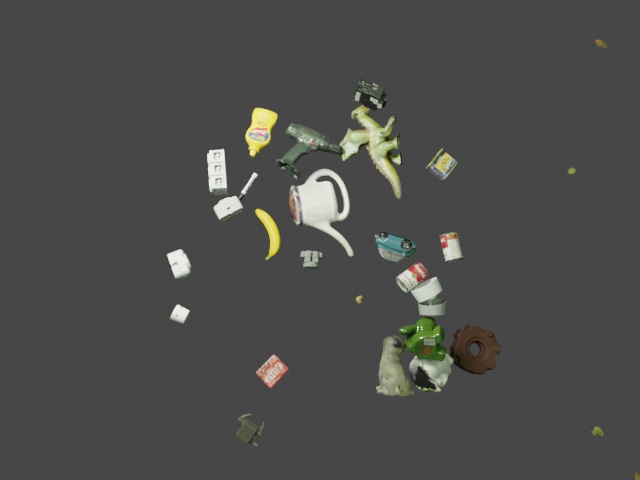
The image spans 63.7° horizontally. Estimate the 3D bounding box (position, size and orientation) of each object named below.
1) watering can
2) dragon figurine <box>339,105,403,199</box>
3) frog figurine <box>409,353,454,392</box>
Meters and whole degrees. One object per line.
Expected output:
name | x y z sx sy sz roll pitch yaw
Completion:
watering can | 0.006 -0.096 1.906 0.224 0.103 0.352 -8 76 -7
dragon figurine | 0.196 -0.351 2.017 0.242 0.120 0.416 -3 73 11
frog figurine | 0.393 0.452 1.817 0.138 0.120 0.162 37 39 12
